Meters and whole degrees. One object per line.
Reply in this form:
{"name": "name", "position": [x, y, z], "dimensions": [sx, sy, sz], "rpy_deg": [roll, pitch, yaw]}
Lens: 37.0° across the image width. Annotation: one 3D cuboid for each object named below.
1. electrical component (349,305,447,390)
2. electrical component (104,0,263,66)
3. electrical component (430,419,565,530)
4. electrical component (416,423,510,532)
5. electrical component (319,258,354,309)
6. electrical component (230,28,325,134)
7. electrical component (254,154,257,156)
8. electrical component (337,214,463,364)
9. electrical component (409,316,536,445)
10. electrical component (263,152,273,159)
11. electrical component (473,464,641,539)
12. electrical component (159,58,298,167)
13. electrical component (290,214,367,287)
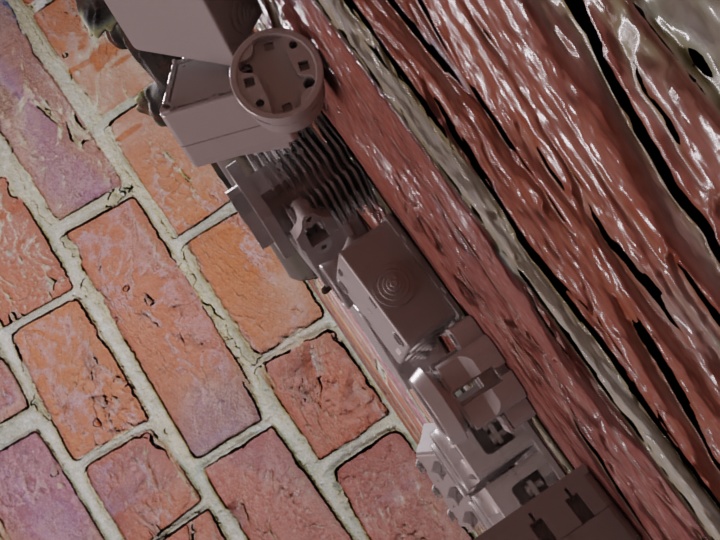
{"name": "electrical component", "position": [0.030, 0.047, 0.960], "dimensions": [0.099, 0.048, 0.100], "rpy_deg": [58, 175, -19]}
{"name": "electrical component", "position": [-0.121, -0.186, 0.706], "dimensions": [0.100, 0.048, 0.099], "rpy_deg": [14, 154, 24]}
{"name": "electrical component", "position": [0.109, 0.160, 0.839], "dimensions": [0.105, 0.060, 0.186], "rpy_deg": [55, 175, 14]}
{"name": "electrical component", "position": [0.105, 0.199, 1.045], "dimensions": [0.121, 0.063, 0.078], "rpy_deg": [60, -145, -34]}
{"name": "electrical component", "position": [0.000, 0.000, 0.905], "dimensions": [0.045, 0.055, 0.045], "rpy_deg": [56, 175, 7]}
{"name": "electrical component", "position": [-0.048, -0.112, 0.650], "dimensions": [0.055, 0.055, 0.047], "rpy_deg": [56, 179, 7]}
{"name": "electrical component", "position": [-0.092, -0.138, 0.976], "dimensions": [0.055, 0.045, 0.045], "rpy_deg": [57, 175, -7]}
{"name": "electrical component", "position": [0.025, 0.017, 0.781], "dimensions": [0.099, 0.048, 0.099], "rpy_deg": [53, 170, 9]}
{"name": "electrical component", "position": [0.070, 0.079, 0.710], "dimensions": [0.078, 0.057, 0.058], "rpy_deg": [56, 175, 1]}
{"name": "electrical component", "position": [-0.066, -0.111, 0.922], "dimensions": [0.078, 0.040, 0.040], "rpy_deg": [53, 174, 41]}
{"name": "electrical component", "position": [0.130, 0.196, 0.687], "dimensions": [0.061, 0.089, 0.150], "rpy_deg": [54, 175, 31]}
{"name": "electrical component", "position": [-0.080, -0.117, 0.745], "dimensions": [0.061, 0.096, 0.061], "rpy_deg": [61, -158, -43]}
{"name": "electrical component", "position": [-0.037, -0.043, 0.982], "dimensions": [0.078, 0.057, 0.113], "rpy_deg": [59, 175, -25]}
